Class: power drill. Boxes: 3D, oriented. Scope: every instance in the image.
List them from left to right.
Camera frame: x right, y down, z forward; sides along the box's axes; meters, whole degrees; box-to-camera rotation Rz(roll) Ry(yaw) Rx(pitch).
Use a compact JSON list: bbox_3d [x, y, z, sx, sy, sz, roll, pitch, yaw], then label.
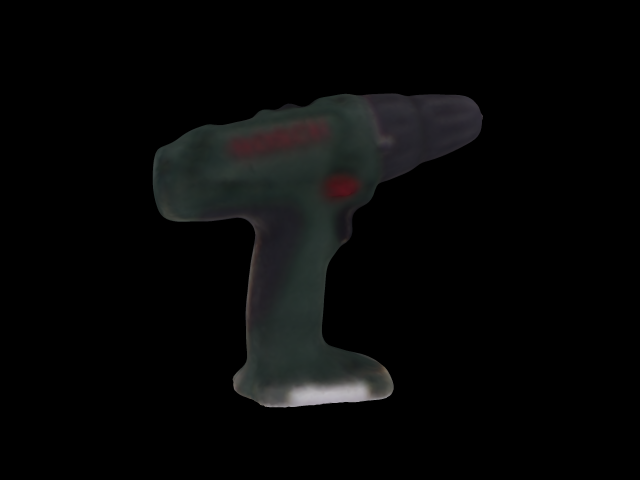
[{"bbox_3d":[0.004,0.001,0.400,0.230,0.208,0.075,-1,4,-11],"label":"power drill"}]
